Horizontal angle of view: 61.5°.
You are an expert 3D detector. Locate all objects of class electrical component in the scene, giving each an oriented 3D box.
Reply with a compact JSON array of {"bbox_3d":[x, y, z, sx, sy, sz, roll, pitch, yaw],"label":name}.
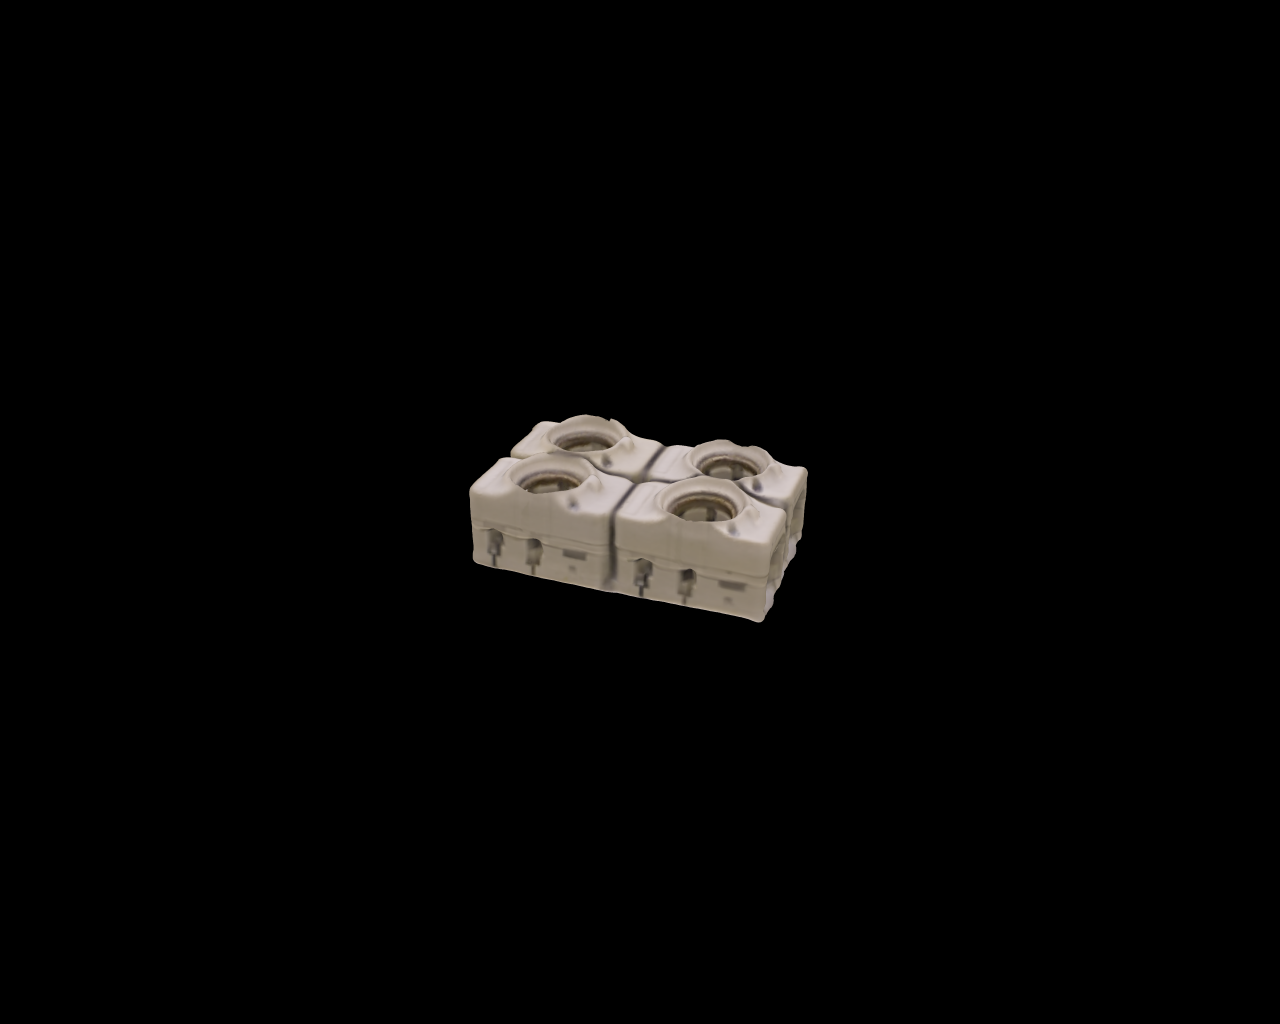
[{"bbox_3d":[0.001,-0.003,0.650,0.186,0.060,0.106,11,32,18],"label":"electrical component"}]
